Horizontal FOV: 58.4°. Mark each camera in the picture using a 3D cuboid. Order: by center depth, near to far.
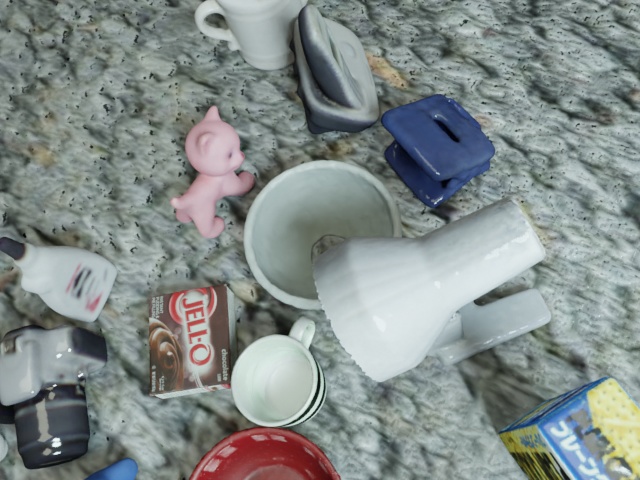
[{"bbox_3d":[-0.304,0.169,0.601,0.143,0.101,0.136,-19,68,3],"label":"camera"}]

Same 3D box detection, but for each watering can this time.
[{"bbox_3d":[-0.072,-0.309,0.687,0.100,0.194,0.173,38,80,20],"label":"watering can"}]

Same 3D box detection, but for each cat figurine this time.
[{"bbox_3d":[-0.129,-0.081,0.654,0.067,0.118,0.128,26,76,18],"label":"cat figurine"}]

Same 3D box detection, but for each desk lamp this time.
[{"bbox_3d":[0.110,0.043,0.515,0.203,0.214,0.118,-24,68,1],"label":"desk lamp"}]

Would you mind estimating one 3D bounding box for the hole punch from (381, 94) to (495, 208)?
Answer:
[{"bbox_3d":[0.130,-0.111,0.634,0.101,0.091,0.108,-36,68,-4],"label":"hole punch"}]

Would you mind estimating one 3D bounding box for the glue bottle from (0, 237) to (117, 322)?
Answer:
[{"bbox_3d":[-0.281,0.033,0.608,0.037,0.173,0.078,11,72,14],"label":"glue bottle"}]

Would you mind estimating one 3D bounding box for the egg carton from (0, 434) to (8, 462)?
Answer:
[{"bbox_3d":[-0.398,0.265,0.599,0.107,0.069,0.150,4,71,11],"label":"egg carton"}]

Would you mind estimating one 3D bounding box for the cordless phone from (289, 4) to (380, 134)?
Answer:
[{"bbox_3d":[0.008,-0.216,0.644,0.094,0.185,0.147,-15,68,4],"label":"cordless phone"}]

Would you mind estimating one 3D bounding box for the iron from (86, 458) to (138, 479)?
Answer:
[{"bbox_3d":[-0.276,0.315,0.520,0.258,0.141,0.118,-36,68,-4],"label":"iron"}]

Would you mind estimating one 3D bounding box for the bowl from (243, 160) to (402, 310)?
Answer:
[{"bbox_3d":[0.006,0.002,0.623,0.167,0.075,0.167,-3,70,9],"label":"bowl"}]
